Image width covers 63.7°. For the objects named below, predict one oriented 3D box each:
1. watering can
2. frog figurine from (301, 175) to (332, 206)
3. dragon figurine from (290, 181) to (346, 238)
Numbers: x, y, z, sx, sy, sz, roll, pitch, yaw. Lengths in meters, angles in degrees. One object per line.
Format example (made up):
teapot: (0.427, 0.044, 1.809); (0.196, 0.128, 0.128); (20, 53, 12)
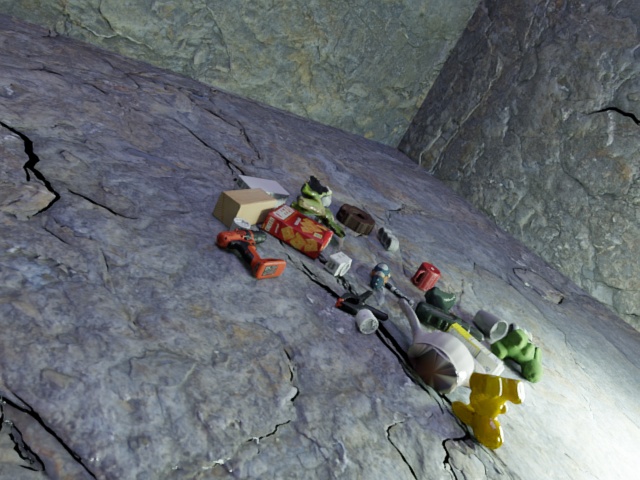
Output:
watering can: (0.314, 0.301, 1.448); (0.352, 0.102, 0.225); (40, 25, 25)
frog figurine: (-0.016, -0.186, 2.181); (0.137, 0.124, 0.157); (22, -16, 4)
dragon figurine: (0.006, -0.096, 1.897); (0.242, 0.121, 0.413); (38, 7, -7)
